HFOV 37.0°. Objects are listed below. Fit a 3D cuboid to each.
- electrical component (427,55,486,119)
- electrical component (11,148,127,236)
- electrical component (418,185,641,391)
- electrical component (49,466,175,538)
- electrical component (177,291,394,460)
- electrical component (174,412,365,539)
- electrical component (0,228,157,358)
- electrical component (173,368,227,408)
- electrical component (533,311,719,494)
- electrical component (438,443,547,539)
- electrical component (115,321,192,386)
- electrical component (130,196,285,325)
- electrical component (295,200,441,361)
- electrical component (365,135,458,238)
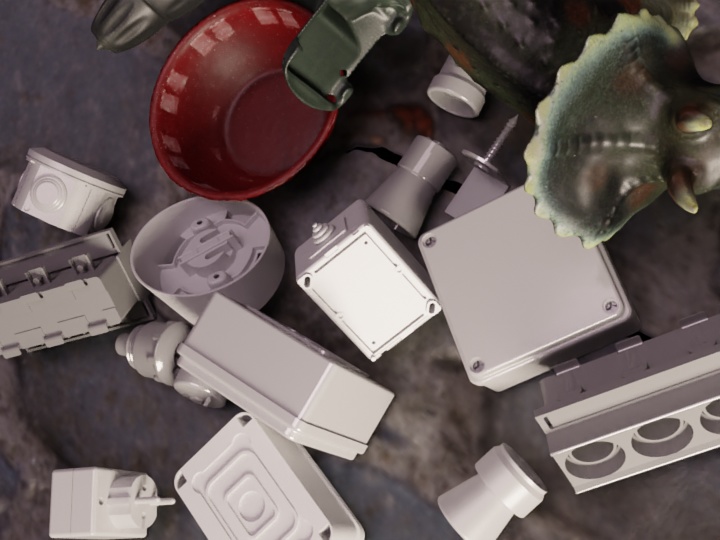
[{"bbox_3d":[0.075,-0.136,0.756,0.040,0.040,0.046,22,80,27],"label":"electrical component"},{"bbox_3d":[-0.230,-0.061,0.850,0.080,0.080,0.051,25,92,27],"label":"electrical component"},{"bbox_3d":[0.108,0.008,0.692,0.109,0.056,0.108,-26,67,16],"label":"electrical component"},{"bbox_3d":[-0.170,0.166,0.768,0.077,0.066,0.047,-8,73,22],"label":"electrical component"},{"bbox_3d":[-0.048,0.071,0.716,0.109,0.109,0.056,29,86,28],"label":"electrical component"},{"bbox_3d":[-0.060,0.160,0.725,0.078,0.057,0.113,-44,63,8],"label":"electrical component"},{"bbox_3d":[-0.230,0.023,0.828,0.121,0.063,0.078,-15,113,20],"label":"electrical component"},{"bbox_3d":[-0.105,0.064,0.782,0.040,0.040,0.078,9,63,26],"label":"electrical component"},{"bbox_3d":[0.172,0.077,0.637,0.121,0.078,0.063,-23,39,17],"label":"electrical component"},{"bbox_3d":[0.083,0.142,0.674,0.055,0.045,0.045,-44,63,7],"label":"electrical component"},{"bbox_3d":[-0.155,0.059,0.803,0.062,0.048,0.048,6,79,32],"label":"electrical component"},{"bbox_3d":[-0.107,-0.008,0.779,0.099,0.064,0.099,-14,50,17],"label":"electrical component"},{"bbox_3d":[0.000,0.000,0.720,0.062,0.096,0.061,-38,21,11],"label":"electrical component"},{"bbox_3d":[0.038,-0.061,0.751,0.044,0.044,0.065,32,86,28],"label":"electrical component"}]
